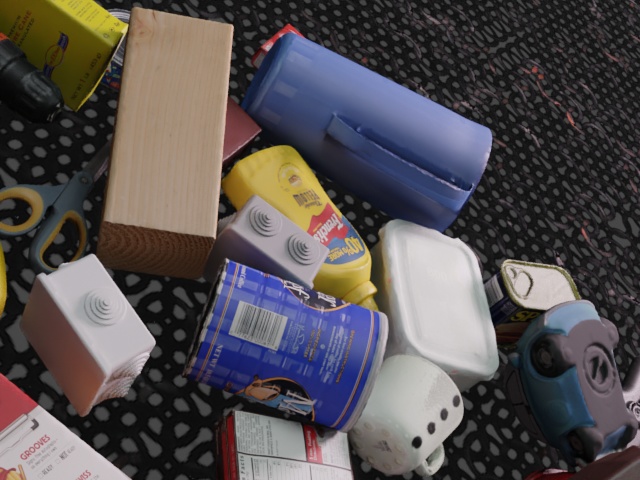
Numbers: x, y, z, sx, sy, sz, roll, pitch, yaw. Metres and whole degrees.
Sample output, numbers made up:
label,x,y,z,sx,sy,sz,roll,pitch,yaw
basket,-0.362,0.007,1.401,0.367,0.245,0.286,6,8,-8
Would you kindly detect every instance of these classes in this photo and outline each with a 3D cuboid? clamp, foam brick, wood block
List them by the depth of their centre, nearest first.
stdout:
label,x,y,z,sx,sy,sz,roll,pitch,yaw
wood block,-0.131,-0.081,0.906,0.090,0.090,0.206,8,63,-12
foam brick,-0.103,-0.092,1.015,0.051,0.053,0.078,43,42,0
clamp,0.326,0.180,1.136,0.171,0.039,0.120,3,53,-37

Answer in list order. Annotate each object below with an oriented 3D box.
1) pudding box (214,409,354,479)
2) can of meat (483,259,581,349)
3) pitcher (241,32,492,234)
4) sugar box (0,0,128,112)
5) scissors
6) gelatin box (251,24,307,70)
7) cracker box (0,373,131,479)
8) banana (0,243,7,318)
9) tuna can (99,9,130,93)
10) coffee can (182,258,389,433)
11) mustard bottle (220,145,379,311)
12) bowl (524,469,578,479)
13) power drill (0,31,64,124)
label,x,y,z,sx,sy,sz,roll,pitch,yaw
pudding box,-0.027,0.189,0.845,0.113,0.039,0.090,15,48,-26
can of meat,0.202,0.069,1.097,0.101,0.084,0.057,7,52,-35
pitcher,0.045,-0.108,1.086,0.242,0.149,0.145,27,61,-13
sugar box,-0.266,-0.202,0.947,0.176,0.093,0.048,33,40,-10
scissors,-0.223,-0.051,0.911,0.096,0.016,0.201,25,43,-20
gelatin box,-0.024,-0.191,1.181,0.089,0.030,0.073,42,40,-2
cracker box,-0.204,0.193,0.673,0.213,0.072,0.164,39,39,-3
banana,-0.289,-0.015,0.815,0.069,0.037,0.198,-36,79,-28
tuna can,-0.189,-0.183,1.038,0.086,0.034,0.086,22,45,-23
coffee can,-0.029,0.085,0.861,0.140,0.103,0.102,20,44,-7
mustard bottle,-0.006,0.001,1.008,0.192,0.058,0.096,54,36,11
bowl,0.257,0.276,0.985,0.162,0.055,0.162,21,45,-23
power drill,-0.317,-0.138,0.856,0.184,0.057,0.187,37,27,3
